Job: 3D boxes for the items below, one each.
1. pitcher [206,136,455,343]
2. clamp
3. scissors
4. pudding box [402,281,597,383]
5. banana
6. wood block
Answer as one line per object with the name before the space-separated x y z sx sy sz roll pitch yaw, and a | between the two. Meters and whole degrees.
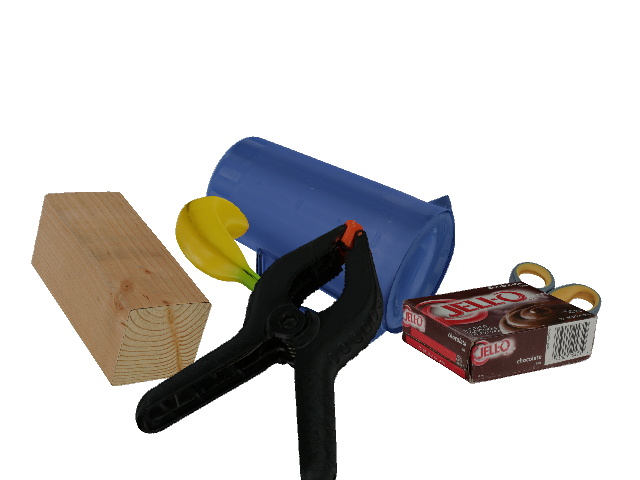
pitcher | 0.000 -0.006 1.076 0.243 0.145 0.149 26 27 25
clamp | -0.009 0.063 0.594 0.120 0.171 0.039 28 -26 25
scissors | 0.175 0.058 0.967 0.201 0.016 0.096 -9 37 -38
pudding box | 0.129 0.064 0.781 0.113 0.039 0.090 -5 18 -28
banana | -0.080 -0.003 0.812 0.069 0.037 0.198 45 6 -17
wood block | -0.205 0.042 1.072 0.090 0.091 0.206 -4 35 -38
